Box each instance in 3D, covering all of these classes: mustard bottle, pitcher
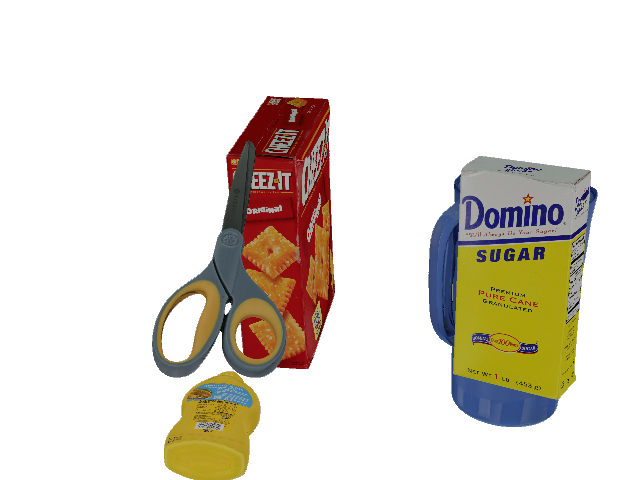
[{"bbox_3d":[-0.123,0.213,1.292,0.096,0.058,0.191,4,24,4],"label":"mustard bottle"},{"bbox_3d":[0.181,0.057,1.041,0.149,0.243,0.145,5,21,8],"label":"pitcher"}]

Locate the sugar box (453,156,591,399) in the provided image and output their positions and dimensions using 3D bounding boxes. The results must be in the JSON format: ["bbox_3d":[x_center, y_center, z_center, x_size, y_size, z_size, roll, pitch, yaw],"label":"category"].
[{"bbox_3d":[0.154,0.028,0.829,0.093,0.176,0.048,10,24,29],"label":"sugar box"}]

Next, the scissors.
[{"bbox_3d":[-0.047,0.015,0.737,0.096,0.201,0.016,21,-35,9],"label":"scissors"}]

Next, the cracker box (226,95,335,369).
[{"bbox_3d":[-0.031,-0.011,1.015,0.072,0.214,0.164,3,26,9],"label":"cracker box"}]
